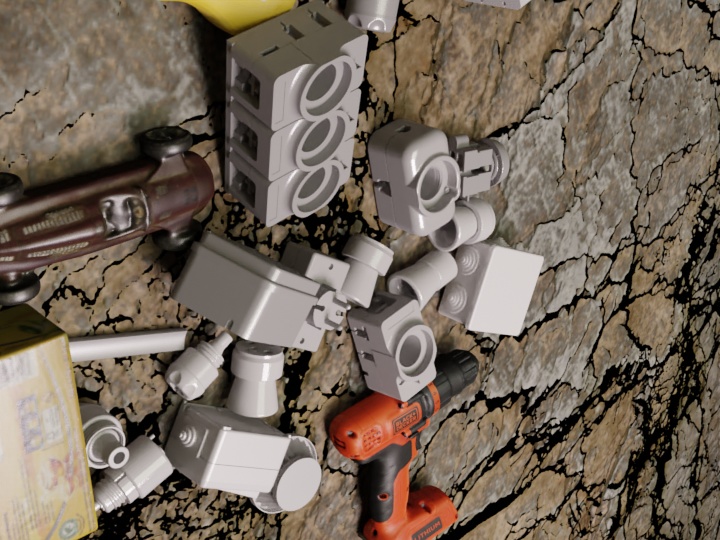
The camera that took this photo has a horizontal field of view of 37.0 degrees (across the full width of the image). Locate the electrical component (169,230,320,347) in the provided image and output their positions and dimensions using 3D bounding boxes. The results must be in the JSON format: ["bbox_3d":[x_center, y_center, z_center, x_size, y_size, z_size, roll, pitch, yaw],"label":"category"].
[{"bbox_3d":[-0.086,0.016,0.838,0.057,0.078,0.113,-63,164,0],"label":"electrical component"}]

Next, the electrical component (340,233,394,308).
[{"bbox_3d":[0.000,0.000,0.966,0.045,0.045,0.055,33,82,-47],"label":"electrical component"}]

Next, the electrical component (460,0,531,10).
[{"bbox_3d":[0.119,-0.267,0.935,0.056,0.089,0.050,-41,132,-25],"label":"electrical component"}]

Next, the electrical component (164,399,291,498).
[{"bbox_3d":[-0.118,0.151,0.902,0.096,0.062,0.061,17,94,-47],"label":"electrical component"}]

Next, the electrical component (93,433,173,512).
[{"bbox_3d":[-0.186,0.166,0.857,0.078,0.040,0.040,-40,131,-26],"label":"electrical component"}]

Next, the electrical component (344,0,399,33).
[{"bbox_3d":[0.012,-0.227,0.880,0.043,0.043,0.062,-2,108,-44],"label":"electrical component"}]

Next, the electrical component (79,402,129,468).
[{"bbox_3d":[-0.198,0.129,0.812,0.043,0.062,0.043,-20,121,-38],"label":"electrical component"}]

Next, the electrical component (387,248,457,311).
[{"bbox_3d":[0.063,0.007,1.036,0.065,0.044,0.044,-36,130,-35],"label":"electrical component"}]

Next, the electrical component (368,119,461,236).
[{"bbox_3d":[0.050,-0.082,0.970,0.054,0.059,0.095,-32,127,-32],"label":"electrical component"}]

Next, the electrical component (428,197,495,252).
[{"bbox_3d":[0.098,-0.045,1.044,0.055,0.045,0.045,-17,119,-40],"label":"electrical component"}]

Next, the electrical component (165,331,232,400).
[{"bbox_3d":[-0.129,0.075,0.879,0.061,0.035,0.035,-48,134,-22],"label":"electrical component"}]

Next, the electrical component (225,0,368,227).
[{"bbox_3d":[-0.048,-0.114,0.816,0.089,0.062,0.150,-33,150,-31],"label":"electrical component"}]

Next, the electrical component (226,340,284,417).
[{"bbox_3d":[-0.089,0.092,0.917,0.045,0.045,0.055,-7,111,-43],"label":"electrical component"}]

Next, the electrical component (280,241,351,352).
[{"bbox_3d":[-0.037,0.029,0.919,0.047,0.076,0.083,19,94,-47],"label":"electrical component"}]

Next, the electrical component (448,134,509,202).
[{"bbox_3d":[0.109,-0.100,1.031,0.055,0.048,0.066,-14,117,-32],"label":"electrical component"}]

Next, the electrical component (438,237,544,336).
[{"bbox_3d":[0.133,0.016,1.103,0.100,0.048,0.099,10,100,-47],"label":"electrical component"}]

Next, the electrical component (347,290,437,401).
[{"bbox_3d":[0.034,0.072,1.015,0.050,0.056,0.089,-34,122,-32],"label":"electrical component"}]
